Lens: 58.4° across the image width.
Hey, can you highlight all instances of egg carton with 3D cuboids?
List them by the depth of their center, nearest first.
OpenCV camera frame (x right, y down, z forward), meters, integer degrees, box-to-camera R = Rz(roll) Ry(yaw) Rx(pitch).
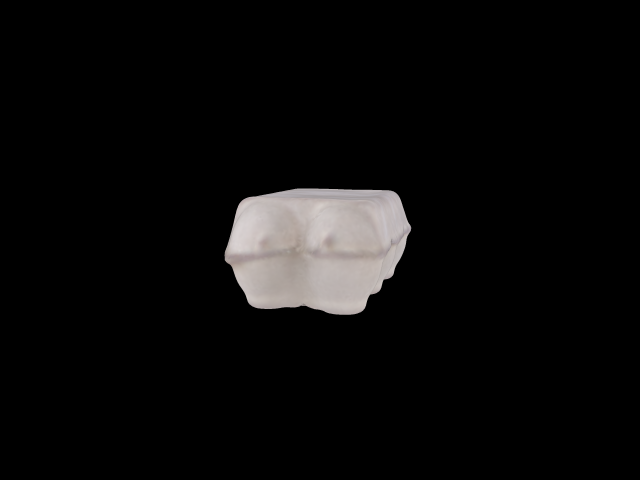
[{"bbox_3d":[0.004,0.001,0.400,0.107,0.069,0.150,3,10,16],"label":"egg carton"}]
